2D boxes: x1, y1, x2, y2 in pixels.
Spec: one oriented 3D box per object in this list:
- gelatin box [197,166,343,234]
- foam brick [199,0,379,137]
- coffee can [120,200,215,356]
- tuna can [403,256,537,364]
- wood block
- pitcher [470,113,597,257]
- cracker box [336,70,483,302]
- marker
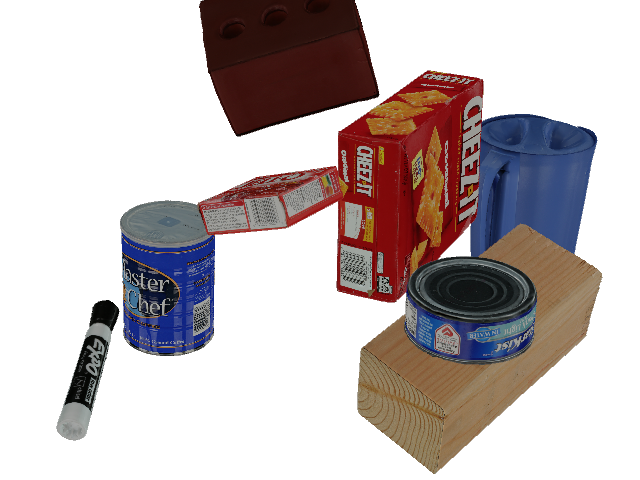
[{"bbox_3d":[-0.039,-0.031,0.829,0.089,0.030,0.073,-4,16,41],"label":"gelatin box"},{"bbox_3d":[-0.016,-0.096,0.536,0.078,0.053,0.051,-16,-34,7],"label":"foam brick"},{"bbox_3d":[-0.166,0.041,1.171,0.103,0.140,0.103,3,27,-2],"label":"coffee can"},{"bbox_3d":[0.098,0.044,0.697,0.086,0.034,0.086,0,27,0],"label":"tuna can"},{"bbox_3d":[0.135,0.086,0.903,0.205,0.090,0.091,-34,54,-30],"label":"wood block"},{"bbox_3d":[0.229,-0.013,1.223,0.149,0.243,0.145,-1,25,-5],"label":"pitcher"},{"bbox_3d":[0.092,-0.058,1.046,0.072,0.164,0.213,13,29,26],"label":"cracker box"},{"bbox_3d":[-0.153,0.082,0.708,0.020,0.020,0.121,0,37,2],"label":"marker"}]
